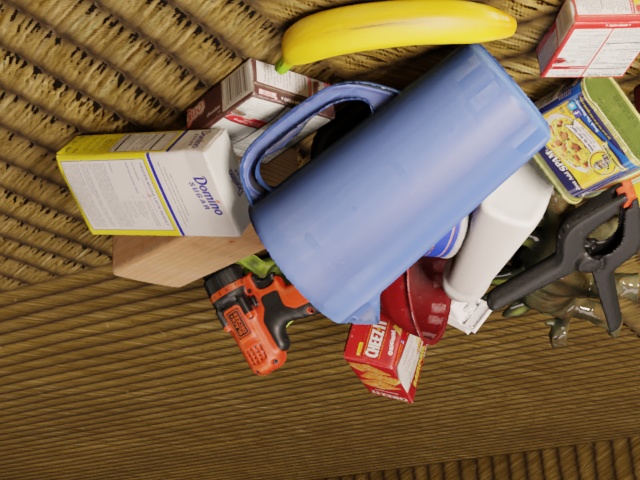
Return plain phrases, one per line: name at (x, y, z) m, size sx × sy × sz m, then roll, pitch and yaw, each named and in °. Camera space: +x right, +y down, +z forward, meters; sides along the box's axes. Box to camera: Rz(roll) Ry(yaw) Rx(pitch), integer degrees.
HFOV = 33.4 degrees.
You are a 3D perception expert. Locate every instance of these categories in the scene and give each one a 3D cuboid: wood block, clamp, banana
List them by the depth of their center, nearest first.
banana at (0.053, -0.164, 0.831) m, size 0.198 × 0.037 × 0.069 m, roll -6°, pitch 178°, yaw 11°
clamp at (0.011, -0.058, 0.976) m, size 0.120 × 0.039 × 0.171 m, roll 5°, pitch 115°, yaw -19°
wood block at (-0.121, -0.026, 1.093) m, size 0.090 × 0.091 × 0.207 m, roll 14°, pitch 154°, yaw -40°
clamp at (0.300, 0.023, 1.171) m, size 0.164 × 0.036 × 0.210 m, roll 16°, pitch 130°, yaw -17°

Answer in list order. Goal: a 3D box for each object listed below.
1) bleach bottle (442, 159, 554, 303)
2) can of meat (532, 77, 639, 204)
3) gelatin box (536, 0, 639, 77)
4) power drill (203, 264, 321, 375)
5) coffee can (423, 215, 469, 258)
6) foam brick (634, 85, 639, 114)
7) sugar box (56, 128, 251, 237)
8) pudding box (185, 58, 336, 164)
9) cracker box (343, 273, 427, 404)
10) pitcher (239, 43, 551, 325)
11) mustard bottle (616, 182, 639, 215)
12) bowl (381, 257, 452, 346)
bleach bottle at (0.177, -0.004, 1.136) m, size 0.068 × 0.102 × 0.251 m, roll 22°, pitch 154°, yaw 3°
can of meat at (0.239, -0.095, 0.960) m, size 0.084 × 0.102 × 0.057 m, roll -31°, pitch -169°, yaw 47°
gelatin box at (0.223, -0.164, 0.862) m, size 0.073 × 0.030 × 0.089 m, roll -2°, pitch 160°, yaw -7°
power drill at (-0.045, 0.039, 1.227) m, size 0.188 × 0.184 × 0.057 m, roll -32°, pitch 174°, yaw 22°
coffee can at (0.067, -0.035, 1.080) m, size 0.140 × 0.103 × 0.103 m, roll 3°, pitch 159°, yaw -16°
foam brick at (0.333, -0.121, 0.967) m, size 0.078 × 0.051 × 0.053 m, roll 5°, pitch 159°, yaw -21°
sugar box at (-0.149, -0.051, 0.973) m, size 0.176 × 0.048 × 0.093 m, roll 0°, pitch 127°, yaw 29°
pudding box at (-0.054, -0.112, 0.948) m, size 0.089 × 0.039 × 0.114 m, roll 11°, pitch 156°, yaw -35°
cracker box at (0.097, 0.106, 1.375) m, size 0.072 × 0.164 × 0.213 m, roll 12°, pitch 164°, yaw 15°
pitcher at (0.061, -0.059, 0.894) m, size 0.243 × 0.145 × 0.149 m, roll -40°, pitch 139°, yaw 11°
mustard bottle at (0.409, -0.026, 1.220) m, size 0.096 × 0.058 × 0.191 m, roll 4°, pitch 170°, yaw 39°
bowl at (0.103, 0.039, 1.218) m, size 0.055 × 0.162 × 0.162 m, roll -2°, pitch 162°, yaw 24°
